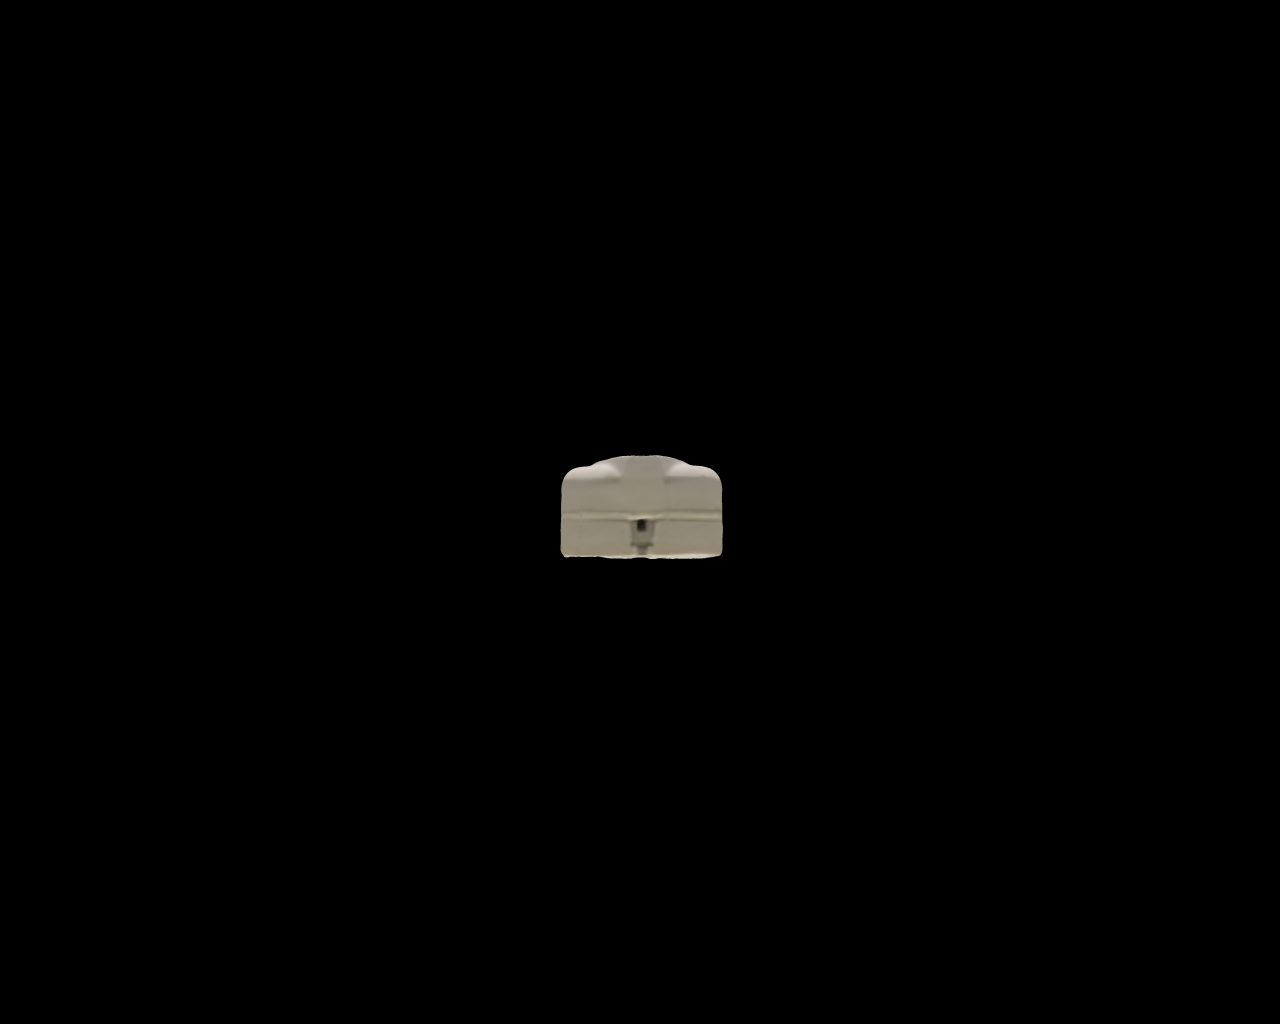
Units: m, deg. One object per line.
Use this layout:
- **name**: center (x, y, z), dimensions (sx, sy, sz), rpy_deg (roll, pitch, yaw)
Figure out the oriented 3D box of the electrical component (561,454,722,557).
- **electrical component**: center (0.001, -0.003, 0.650), dimensions (0.095, 0.059, 0.053), rpy_deg (0, -4, -2)
